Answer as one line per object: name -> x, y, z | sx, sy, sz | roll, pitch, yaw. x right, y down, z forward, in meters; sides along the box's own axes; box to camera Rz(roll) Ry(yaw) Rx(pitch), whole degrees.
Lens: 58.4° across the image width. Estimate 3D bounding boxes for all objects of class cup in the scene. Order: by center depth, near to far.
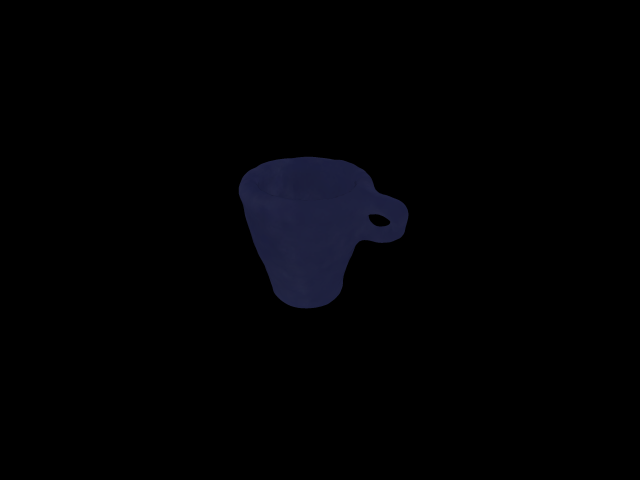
cup -> 0.004, 0.001, 0.400 | 0.117, 0.095, 0.092 | 13, 32, 23
